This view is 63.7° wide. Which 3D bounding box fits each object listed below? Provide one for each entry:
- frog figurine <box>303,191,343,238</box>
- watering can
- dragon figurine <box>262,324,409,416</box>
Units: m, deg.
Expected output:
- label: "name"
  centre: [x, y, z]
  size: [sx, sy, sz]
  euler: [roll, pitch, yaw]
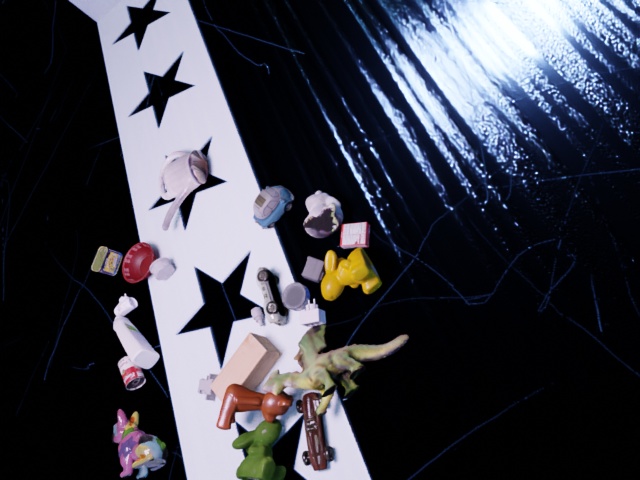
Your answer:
- label: "frog figurine"
  centre: [0.005, -0.083, 1.651]
  size: [0.136, 0.122, 0.162]
  euler: [-53, 18, 13]
- label: "watering can"
  centre: [-0.533, -0.214, 1.993]
  size: [0.223, 0.102, 0.355]
  euler: [-23, 58, 20]
- label: "dragon figurine"
  centre: [0.026, 0.325, 1.449]
  size: [0.412, 0.119, 0.247]
  euler: [-33, 46, -11]
